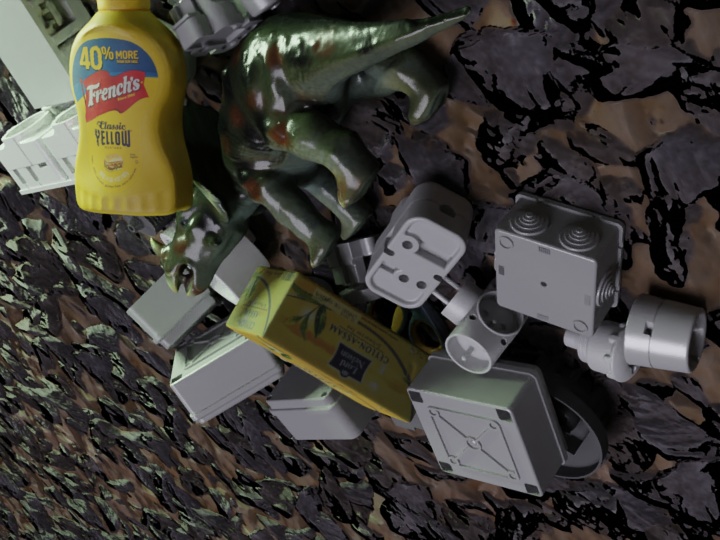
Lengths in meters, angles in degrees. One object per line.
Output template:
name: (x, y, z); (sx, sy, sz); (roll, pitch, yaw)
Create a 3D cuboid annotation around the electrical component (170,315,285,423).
electrical component: (-0.138, 0.094, 1.127); (0.056, 0.109, 0.108); (58, -175, -18)

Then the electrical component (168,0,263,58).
electrical component: (-0.117, -0.207, 0.846); (0.058, 0.078, 0.057); (-28, 87, 42)

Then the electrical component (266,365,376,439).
electrical component: (-0.035, 0.131, 1.131); (0.113, 0.078, 0.057); (-11, 123, 49)

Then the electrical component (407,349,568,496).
electrical component: (0.110, 0.130, 0.923); (0.109, 0.056, 0.108); (7, 133, 39)

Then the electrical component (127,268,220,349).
electrical component: (-0.197, 0.039, 1.151); (0.057, 0.078, 0.113); (45, 175, -2)

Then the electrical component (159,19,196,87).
electrical component: (-0.187, -0.171, 0.927); (0.059, 0.095, 0.053); (29, 144, 16)

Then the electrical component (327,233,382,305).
electrical component: (0.000, 0.000, 0.966); (0.066, 0.048, 0.055); (-8, 98, 58)

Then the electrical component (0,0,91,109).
electrical component: (-0.299, -0.233, 0.996); (0.089, 0.061, 0.150); (-1, 128, 44)

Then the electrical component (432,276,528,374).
electrical component: (0.095, 0.034, 0.901); (0.079, 0.077, 0.044); (38, 146, 5)

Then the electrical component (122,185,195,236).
electrical component: (-0.201, -0.065, 1.070); (0.043, 0.081, 0.043); (25, 142, 21)

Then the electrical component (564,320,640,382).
electrical component: (0.195, 0.061, 0.866); (0.062, 0.048, 0.048); (16, 139, 42)

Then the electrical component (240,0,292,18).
electrical component: (-0.085, -0.229, 0.815); (0.078, 0.040, 0.040); (52, 144, -15)

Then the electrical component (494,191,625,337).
electrical component: (0.152, -0.003, 0.831); (0.100, 0.048, 0.099); (20, 140, 27)

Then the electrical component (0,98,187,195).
electrical component: (-0.259, -0.135, 1.027); (0.186, 0.105, 0.060); (-4, 126, 45)

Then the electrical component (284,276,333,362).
electrical component: (-0.058, 0.049, 1.062); (0.080, 0.080, 0.051); (15, 143, 33)

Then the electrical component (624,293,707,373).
electrical component: (0.231, 0.049, 0.809); (0.047, 0.055, 0.055); (11, 136, 31)

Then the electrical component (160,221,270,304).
electrical component: (-0.138, -0.021, 1.068); (0.108, 0.060, 0.108); (38, 168, 10)

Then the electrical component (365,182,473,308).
electrical component: (0.049, -0.023, 0.882); (0.054, 0.059, 0.095); (28, 132, -9)
